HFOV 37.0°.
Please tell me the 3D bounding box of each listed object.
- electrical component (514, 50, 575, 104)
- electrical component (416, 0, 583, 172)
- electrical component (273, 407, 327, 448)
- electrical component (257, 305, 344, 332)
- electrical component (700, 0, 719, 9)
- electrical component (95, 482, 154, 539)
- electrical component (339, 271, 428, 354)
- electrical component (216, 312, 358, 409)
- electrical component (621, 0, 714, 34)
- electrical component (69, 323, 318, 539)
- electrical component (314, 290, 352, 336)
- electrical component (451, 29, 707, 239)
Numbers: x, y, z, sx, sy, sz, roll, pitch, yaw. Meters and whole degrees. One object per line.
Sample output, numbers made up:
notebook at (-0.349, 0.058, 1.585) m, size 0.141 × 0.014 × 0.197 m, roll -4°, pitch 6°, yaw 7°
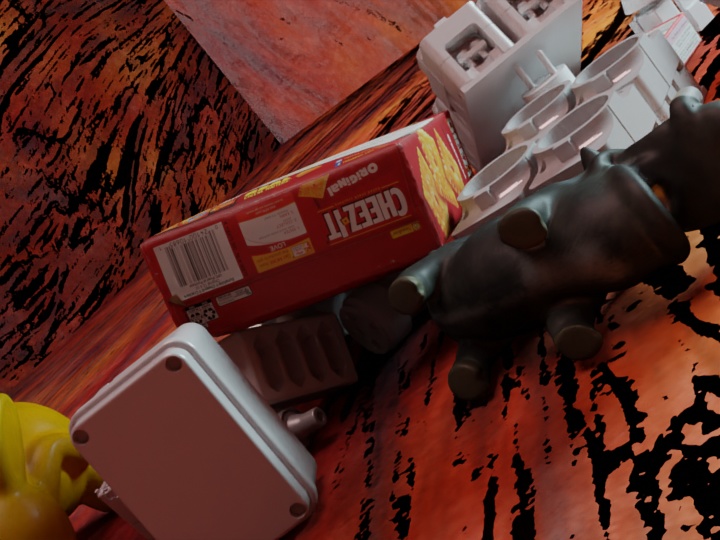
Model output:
electrical component at (0.140, -0.116, 0.750) m, size 0.077 × 0.079 × 0.043 m, roll -32°, pitch 15°, yaw 34°
electrical component at (0.110, -0.152, 0.831) m, size 0.105 × 0.060 × 0.186 m, roll -39°, pitch -18°, yaw -1°
electrical component at (-0.045, 0.096, 0.624) m, size 0.061 × 0.035 × 0.035 m, roll -30°, pitch 14°, yaw 31°
electrical component at (-0.058, 0.056, 0.746) m, size 0.078 × 0.058 × 0.057 m, roll 5°, pitch 51°, yaw 24°
electrical component at (0.255, -0.190, 0.688) m, size 0.042 × 0.081 × 0.063 m, roll -17°, pitch -40°, yaw -53°
electrical component at (-0.115, 0.126, 0.679) m, size 0.062 × 0.061 × 0.096 m, roll -33°, pitch 21°, yaw 31°
electrical component at (0.020, 0.021, 0.687) m, size 0.055 × 0.045 × 0.045 m, roll -45°, pitch 12°, yaw -26°
electrical component at (-0.060, 0.066, 0.673) m, size 0.083 × 0.047 × 0.076 m, roll -9°, pitch -16°, yaw -47°
electrical component at (0.237, -0.202, 0.841) m, size 0.066 × 0.055 × 0.048 m, roll -44°, pitch 12°, yaw -23°
electrical component at (-0.082, 0.093, 0.546) m, size 0.078 × 0.113 × 0.057 m, roll -38°, pitch 8°, yaw 6°
electrical component at (0.000, 0.000, 0.816) m, size 0.074 × 0.052 × 0.138 m, roll -30°, pitch 14°, yaw 40°
electrical component at (0.132, -0.069, 0.635) m, size 0.105 × 0.060 × 0.186 m, roll -32°, pitch 13°, yaw 36°
